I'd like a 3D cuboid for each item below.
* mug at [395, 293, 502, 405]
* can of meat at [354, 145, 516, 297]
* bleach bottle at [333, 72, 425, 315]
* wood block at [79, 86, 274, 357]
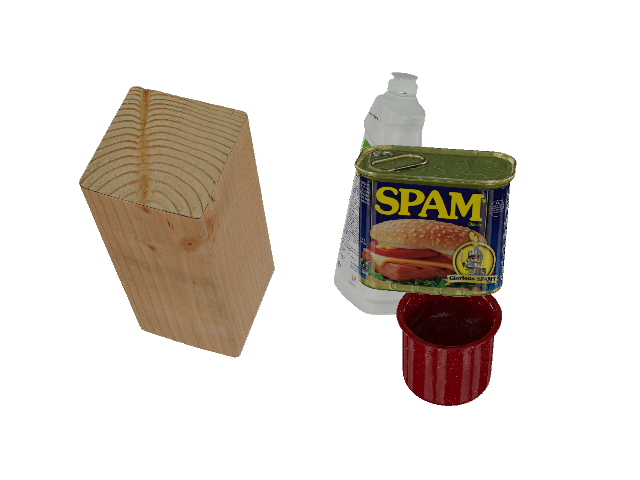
[{"bbox_3d":[0.115,0.087,0.977,0.093,0.081,0.117,-3,39,0],"label":"mug"},{"bbox_3d":[0.074,-0.013,0.701,0.102,0.084,0.057,5,24,11],"label":"can of meat"},{"bbox_3d":[0.073,-0.053,1.151,0.068,0.251,0.103,-1,22,-26],"label":"bleach bottle"},{"bbox_3d":[-0.098,-0.006,0.790,0.090,0.090,0.206,15,-29,13],"label":"wood block"}]
